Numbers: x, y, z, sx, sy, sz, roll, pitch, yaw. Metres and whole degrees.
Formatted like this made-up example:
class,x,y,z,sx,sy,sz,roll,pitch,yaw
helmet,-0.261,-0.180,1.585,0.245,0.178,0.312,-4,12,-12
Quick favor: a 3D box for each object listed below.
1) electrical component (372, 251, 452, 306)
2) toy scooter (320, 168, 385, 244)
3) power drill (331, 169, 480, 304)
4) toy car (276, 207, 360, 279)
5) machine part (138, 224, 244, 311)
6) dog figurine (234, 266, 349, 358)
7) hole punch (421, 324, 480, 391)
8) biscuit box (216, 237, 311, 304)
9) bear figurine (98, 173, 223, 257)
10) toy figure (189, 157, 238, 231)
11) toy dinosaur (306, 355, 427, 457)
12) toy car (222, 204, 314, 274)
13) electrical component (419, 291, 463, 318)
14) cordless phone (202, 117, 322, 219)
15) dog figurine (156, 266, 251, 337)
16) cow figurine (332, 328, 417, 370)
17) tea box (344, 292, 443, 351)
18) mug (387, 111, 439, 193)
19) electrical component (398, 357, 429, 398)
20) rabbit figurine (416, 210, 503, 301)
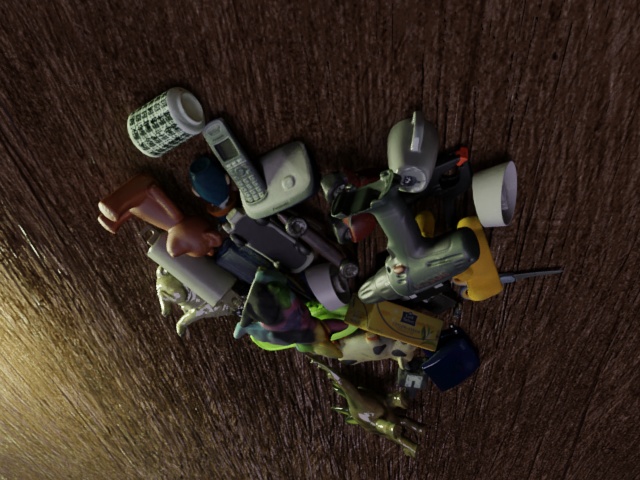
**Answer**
class,x,y,z,sx,sy,sz,roll,pitch,yaw
electrical component,0.169,0.066,1.035,0.134,0.058,0.114,-24,124,31
toy scooter,0.076,-0.068,0.904,0.135,0.075,0.183,-24,148,-5
power drill,0.105,0.006,0.815,0.232,0.086,0.207,-21,116,35
toy car,-0.002,-0.003,0.977,0.053,0.089,0.202,-46,117,7
machine part,-0.251,0.052,1.063,0.243,0.079,0.079,40,131,-5
dog figurine,-0.043,0.153,1.040,0.219,0.108,0.191,18,140,-8
hole punch,0.287,0.265,1.192,0.116,0.092,0.142,-24,122,26
biscuit box,-0.108,0.061,1.083,0.202,0.059,0.063,35,133,-23
bear figurine,-0.282,-0.022,0.969,0.196,0.132,0.120,47,153,-8
toy figure,-0.180,-0.078,0.961,0.064,0.058,0.154,0,140,20
toy dinosaur,0.127,0.422,1.337,0.199,0.105,0.470,1,137,38
toy car,-0.092,-0.001,0.998,0.073,0.056,0.201,-43,128,14
electrical component,0.240,0.123,1.086,0.102,0.045,0.078,32,131,-20
cordless phone,-0.094,-0.135,0.875,0.147,0.089,0.184,-21,116,29
dog figurine,-0.231,0.103,1.140,0.191,0.121,0.172,-17,133,7
cow figurine,0.127,0.235,1.195,0.195,0.085,0.127,-15,124,21
tea box,0.146,0.162,1.067,0.169,0.068,0.098,22,173,-23
mug,0.143,-0.130,0.807,0.081,0.107,0.109,10,138,-1
electrical component,0.226,0.330,1.296,0.075,0.048,0.119,4,136,8
rabbit figurine,0.202,0.037,0.907,0.173,0.122,0.162,-20,123,22
